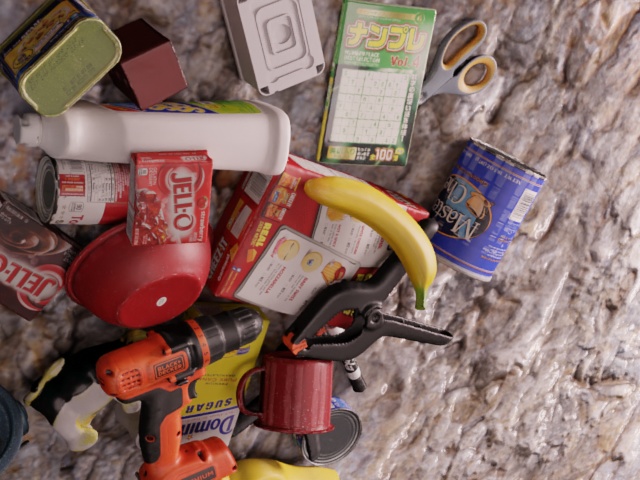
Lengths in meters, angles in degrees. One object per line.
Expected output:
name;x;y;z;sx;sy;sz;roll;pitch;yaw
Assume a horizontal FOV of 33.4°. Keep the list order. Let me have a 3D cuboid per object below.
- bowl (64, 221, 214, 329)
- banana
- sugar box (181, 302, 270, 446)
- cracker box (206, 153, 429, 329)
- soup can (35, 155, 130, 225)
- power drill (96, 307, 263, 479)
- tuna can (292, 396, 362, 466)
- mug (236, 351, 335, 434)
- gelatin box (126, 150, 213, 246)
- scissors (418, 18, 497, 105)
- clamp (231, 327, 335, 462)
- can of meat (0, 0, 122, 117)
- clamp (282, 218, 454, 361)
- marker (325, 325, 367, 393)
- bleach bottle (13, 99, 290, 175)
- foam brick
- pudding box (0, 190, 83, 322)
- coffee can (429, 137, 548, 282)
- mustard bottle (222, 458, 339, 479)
bowl;-0.172;0.041;1.078;0.162;0.055;0.162;-23;153;-13
banana;0.065;-0.013;1.126;0.197;0.037;0.069;45;49;-20
sugar box;-0.128;0.157;1.214;0.093;0.048;0.176;5;112;-32
cracker box;-0.008;0.001;1.182;0.213;0.072;0.164;17;107;-36
soup can;-0.217;-0.048;1.036;0.102;0.069;0.068;0;115;-31
power drill;-0.137;0.171;1.130;0.184;0.057;0.188;-18;118;-25
tuna can;0.008;0.240;1.344;0.086;0.034;0.086;-13;121;-23
mug;-0.039;0.170;1.204;0.117;0.093;0.081;3;91;-21
gelatin box;-0.140;-0.039;0.995;0.073;0.030;0.089;-3;122;-21
scissors;0.127;-0.159;1.207;0.096;0.016;0.202;35;95;-38
clamp;-0.041;0.178;1.272;0.120;0.039;0.171;10;98;-20
can of meat;-0.233;-0.166;0.953;0.102;0.084;0.057;-45;128;-2
clamp;0.060;0.087;1.198;0.209;0.036;0.164;-28;120;-15
marker;0.033;0.146;1.317;0.020;0.020;0.121;-31;127;-12
bleach bottle;-0.161;-0.101;1.017;0.250;0.103;0.068;-2;108;-30
foam brick;-0.167;-0.164;0.996;0.051;0.078;0.053;-30;127;-15
pudding box;-0.298;0.016;1.043;0.090;0.039;0.113;-47;128;2
coffee can;0.187;-0.036;1.253;0.102;0.103;0.140;19;105;-36
mustard bottle;-0.071;0.312;1.321;0.191;0.058;0.096;19;124;-35
